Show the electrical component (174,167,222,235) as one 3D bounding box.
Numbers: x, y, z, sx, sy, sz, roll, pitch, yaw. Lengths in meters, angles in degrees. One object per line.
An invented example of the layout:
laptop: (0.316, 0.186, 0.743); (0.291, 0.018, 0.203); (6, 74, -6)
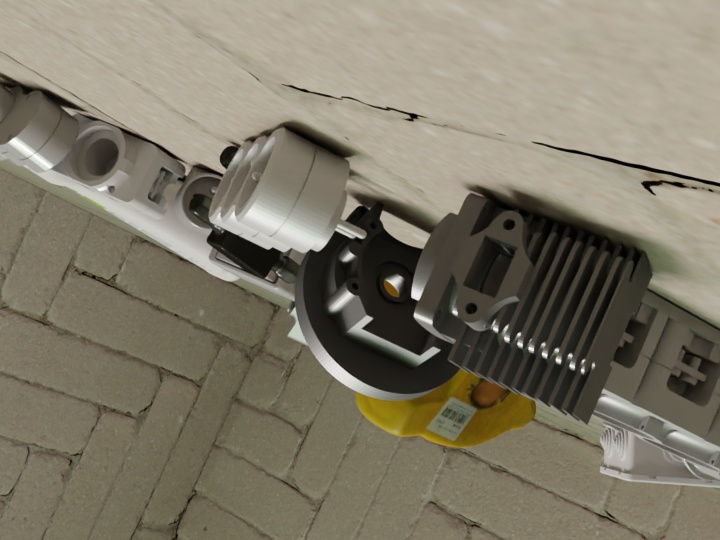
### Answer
electrical component: (-0.109, -0.046, 0.864); (0.079, 0.044, 0.077); (26, 175, -13)

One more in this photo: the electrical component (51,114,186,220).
electrical component: (-0.195, -0.083, 0.854); (0.089, 0.050, 0.056); (23, 175, 24)

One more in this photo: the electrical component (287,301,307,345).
electrical component: (-0.028, 0.027, 0.969); (0.056, 0.050, 0.089); (26, 134, -10)

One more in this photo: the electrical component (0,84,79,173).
electrical component: (-0.283, -0.123, 0.847); (0.074, 0.052, 0.138); (41, 166, -36)

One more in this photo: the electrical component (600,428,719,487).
electrical component: (0.259, 0.154, 0.914); (0.100, 0.048, 0.099); (4, 174, -1)

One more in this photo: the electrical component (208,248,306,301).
electrical component: (-0.082, -0.019, 0.919); (0.096, 0.061, 0.061); (22, 174, 29)

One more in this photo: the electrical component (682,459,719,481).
electrical component: (0.286, 0.138, 0.836); (0.078, 0.058, 0.057); (26, 172, -16)

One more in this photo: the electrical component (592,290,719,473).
electrical component: (0.148, 0.053, 0.575); (0.150, 0.061, 0.089); (27, 175, -22)

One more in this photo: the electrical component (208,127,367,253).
electrical component: (-0.031, -0.034, 0.579); (0.074, 0.052, 0.138); (26, 175, -16)

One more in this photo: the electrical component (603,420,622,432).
electrical component: (0.165, 0.068, 0.653); (0.035, 0.061, 0.035); (25, 175, 2)
